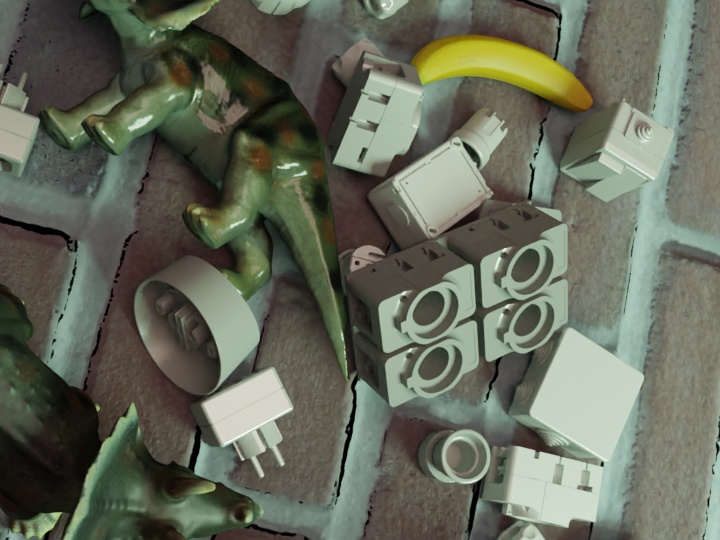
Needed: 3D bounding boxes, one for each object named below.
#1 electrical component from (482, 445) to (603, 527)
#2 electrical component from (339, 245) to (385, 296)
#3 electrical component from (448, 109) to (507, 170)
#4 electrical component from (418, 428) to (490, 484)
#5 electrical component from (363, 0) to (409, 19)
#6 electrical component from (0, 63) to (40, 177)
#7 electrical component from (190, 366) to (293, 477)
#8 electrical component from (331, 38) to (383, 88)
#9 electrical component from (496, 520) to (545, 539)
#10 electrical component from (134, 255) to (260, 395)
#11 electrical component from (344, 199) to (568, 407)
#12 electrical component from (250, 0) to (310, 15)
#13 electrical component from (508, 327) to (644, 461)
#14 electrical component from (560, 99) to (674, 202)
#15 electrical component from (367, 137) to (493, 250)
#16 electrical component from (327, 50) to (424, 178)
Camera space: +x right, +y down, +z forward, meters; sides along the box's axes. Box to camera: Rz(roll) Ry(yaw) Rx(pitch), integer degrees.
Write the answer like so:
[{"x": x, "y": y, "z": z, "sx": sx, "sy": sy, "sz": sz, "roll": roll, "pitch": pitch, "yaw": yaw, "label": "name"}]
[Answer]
[{"x": 0.157, "y": 0.189, "z": 0.929, "sx": 0.089, "sy": 0.050, "sz": 0.055, "roll": 16, "pitch": 76, "yaw": -17, "label": "electrical component"}, {"x": 0.000, "y": 0.000, "z": 0.906, "sx": 0.040, "sy": 0.046, "sz": 0.040, "roll": 3, "pitch": 80, "yaw": -19, "label": "electrical component"}, {"x": 0.106, "y": -0.118, "z": 0.969, "sx": 0.040, "sy": 0.040, "sz": 0.046, "roll": 45, "pitch": 64, "yaw": -8, "label": "electrical component"}, {"x": 0.078, "y": 0.156, "z": 0.903, "sx": 0.045, "sy": 0.055, "sz": 0.045, "roll": 3, "pitch": 80, "yaw": -19, "label": "electrical component"}, {"x": 0.032, "y": -0.254, "z": 0.967, "sx": 0.061, "sy": 0.035, "sz": 0.035, "roll": -41, "pitch": 96, "yaw": -24, "label": "electrical component"}, {"x": -0.279, "y": -0.121, "z": 0.825, "sx": 0.066, "sy": 0.047, "sz": 0.076, "roll": 20, "pitch": 74, "yaw": -16, "label": "electrical component"}, {"x": -0.086, "y": 0.125, "z": 0.853, "sx": 0.066, "sy": 0.047, "sz": 0.076, "roll": -26, "pitch": 91, "yaw": -22, "label": "electrical component"}, {"x": 0.009, "y": -0.168, "z": 0.939, "sx": 0.062, "sy": 0.043, "sz": 0.043, "roll": 48, "pitch": 69, "yaw": -7, "label": "electrical component"}, {"x": 0.146, "y": 0.249, "z": 0.919, "sx": 0.043, "sy": 0.043, "sz": 0.062, "roll": -39, "pitch": 97, "yaw": -21, "label": "electrical component"}, {"x": -0.127, "y": 0.041, "z": 0.828, "sx": 0.064, "sy": 0.099, "sz": 0.099, "roll": -41, "pitch": 96, "yaw": -27, "label": "electrical component"}, {"x": 0.087, "y": 0.028, "z": 0.896, "sx": 0.186, "sy": 0.060, "sz": 0.105, "roll": -22, "pitch": 125, "yaw": -23, "label": "electrical component"}, {"x": -0.067, "y": -0.263, "z": 0.924, "sx": 0.080, "sy": 0.051, "sz": 0.080, "roll": 3, "pitch": 80, "yaw": -19, "label": "electrical component"}, {"x": 0.190, "y": 0.111, "z": 0.955, "sx": 0.100, "sy": 0.048, "sz": 0.099, "roll": 32, "pitch": 72, "yaw": -12, "label": "electrical component"}, {"x": 0.236, "y": -0.107, "z": 0.983, "sx": 0.062, "sy": 0.096, "sz": 0.061, "roll": 29, "pitch": 73, "yaw": -13, "label": "electrical component"}, {"x": 0.063, "y": -0.068, "z": 0.936, "sx": 0.096, "sy": 0.061, "sz": 0.061, "roll": -36, "pitch": 96, "yaw": -28, "label": "electrical component"}, {"x": 0.016, "y": -0.130, "z": 0.908, "sx": 0.056, "sy": 0.089, "sz": 0.050, "roll": 15, "pitch": 31, "yaw": -17, "label": "electrical component"}]
